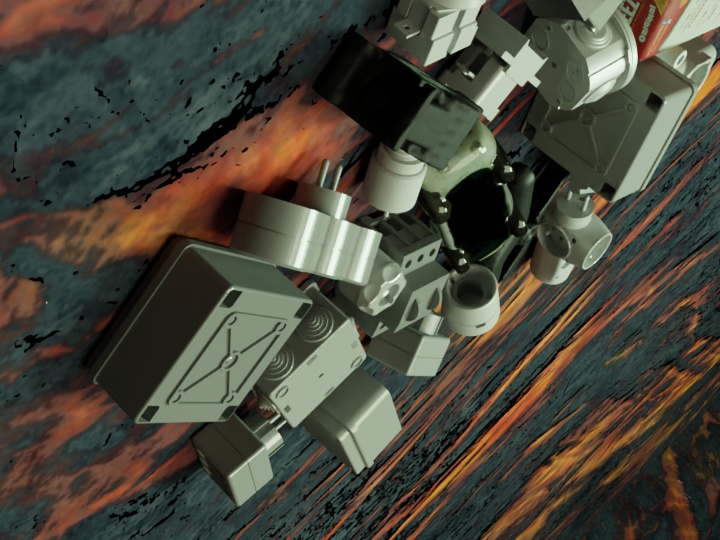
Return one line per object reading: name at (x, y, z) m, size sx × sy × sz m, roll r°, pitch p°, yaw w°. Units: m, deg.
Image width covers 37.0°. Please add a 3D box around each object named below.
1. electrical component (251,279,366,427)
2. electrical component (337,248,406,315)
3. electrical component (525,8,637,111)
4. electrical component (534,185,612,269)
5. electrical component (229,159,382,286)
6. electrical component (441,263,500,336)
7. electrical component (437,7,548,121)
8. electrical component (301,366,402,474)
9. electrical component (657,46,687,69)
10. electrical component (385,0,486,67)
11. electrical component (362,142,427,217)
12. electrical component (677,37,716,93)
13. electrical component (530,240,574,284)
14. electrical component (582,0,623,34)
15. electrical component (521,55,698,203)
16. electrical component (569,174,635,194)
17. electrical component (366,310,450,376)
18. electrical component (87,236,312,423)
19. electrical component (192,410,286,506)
electrical component at (-0.045, 0.067, 0.832) m, size 0.100 × 0.048 × 0.099 m, roll -44°, pitch 155°, yaw -11°
electrical component at (0.000, 0.000, 0.792) m, size 0.043 × 0.062 × 0.043 m, roll -38°, pitch 154°, yaw -22°
electrical component at (0.163, -0.163, 0.807) m, size 0.051 × 0.080 × 0.080 m, roll -31°, pitch 151°, yaw -23°
electrical component at (0.205, -0.051, 1.045) m, size 0.044 × 0.077 × 0.079 m, roll -36°, pitch 153°, yaw -26°
electrical component at (-0.028, -0.036, 0.707) m, size 0.138 × 0.052 × 0.073 m, roll 15°, pitch 92°, yaw -64°
electrical component at (0.102, 0.026, 0.995) m, size 0.055 × 0.055 × 0.047 m, roll -41°, pitch 154°, yaw -16°
electrical component at (0.092, -0.143, 0.762) m, size 0.063 × 0.042 × 0.081 m, roll -51°, pitch 156°, yaw 13°
electrical component at (-0.015, 0.120, 0.927) m, size 0.057 × 0.078 × 0.113 m, roll -46°, pitch 156°, yaw -14°
electrical component at (0.251, -0.197, 0.925) m, size 0.043 × 0.062 × 0.043 m, roll -38°, pitch 154°, yaw -22°
electrical component at (0.050, -0.163, 0.657) m, size 0.066 × 0.048 × 0.055 m, roll -31°, pitch 158°, yaw -34°
electrical component at (0.028, -0.076, 0.753) m, size 0.040 × 0.040 × 0.078 m, roll -28°, pitch 148°, yaw -39°
electrical component at (0.285, -0.186, 1.002) m, size 0.095 × 0.059 × 0.053 m, roll -29°, pitch 149°, yaw -37°
electrical component at (0.220, -0.034, 1.138) m, size 0.079 × 0.043 × 0.077 m, roll -35°, pitch 153°, yaw -27°
electrical component at (0.150, -0.211, 0.733) m, size 0.061 × 0.062 × 0.096 m, roll -53°, pitch 156°, yaw 10°
electrical component at (0.203, -0.131, 0.885) m, size 0.056 × 0.109 × 0.108 m, roll -24°, pitch 146°, yaw -39°
electrical component at (0.225, -0.114, 0.974) m, size 0.056 × 0.050 × 0.089 m, roll -11°, pitch 103°, yaw -54°
electrical component at (0.052, 0.053, 0.979) m, size 0.066 × 0.047 × 0.076 m, roll 12°, pitch 102°, yaw -63°
electrical component at (-0.101, 0.041, 0.690) m, size 0.108 × 0.056 × 0.109 m, roll -54°, pitch 156°, yaw 10°
electrical component at (-0.088, 0.139, 0.868) m, size 0.077 × 0.047 × 0.065 m, roll -39°, pitch 154°, yaw -21°
